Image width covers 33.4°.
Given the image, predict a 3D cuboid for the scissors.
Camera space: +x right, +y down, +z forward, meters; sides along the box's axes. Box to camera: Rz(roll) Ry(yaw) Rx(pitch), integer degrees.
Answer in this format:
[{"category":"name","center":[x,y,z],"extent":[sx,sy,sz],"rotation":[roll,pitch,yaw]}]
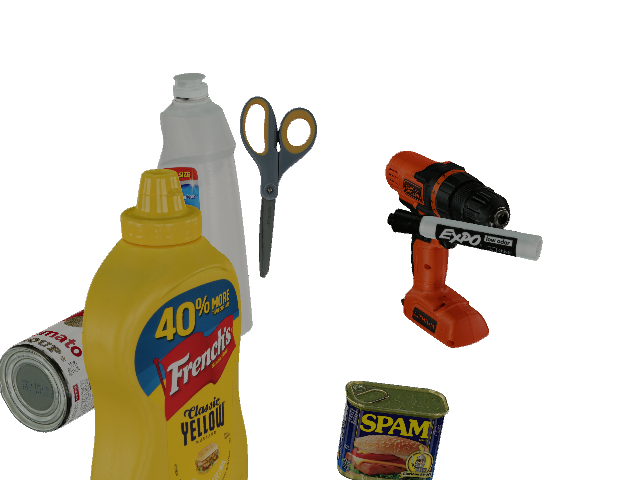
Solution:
[{"category":"scissors","center":[-0.039,-0.065,1.187],"extent":[0.096,0.202,0.016],"rotation":[-10,-8,-11]}]

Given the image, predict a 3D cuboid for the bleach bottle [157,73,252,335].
[{"category":"bleach bottle","center":[-0.117,-0.032,0.996],"extent":[0.067,0.251,0.103],"rotation":[-23,31,-39]}]

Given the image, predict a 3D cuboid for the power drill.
[{"category":"power drill","center":[0.134,0.012,1.100],"extent":[0.057,0.188,0.185],"rotation":[-15,26,-22]}]

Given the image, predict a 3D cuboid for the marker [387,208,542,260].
[{"category":"marker","center":[0.108,-0.006,0.816],"extent":[0.121,0.020,0.020],"rotation":[12,5,24]}]

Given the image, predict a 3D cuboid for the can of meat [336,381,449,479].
[{"category":"can of meat","center":[0.069,0.193,1.062],"extent":[0.102,0.084,0.057],"rotation":[7,17,-4]}]

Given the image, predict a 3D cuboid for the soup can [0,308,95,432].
[{"category":"soup can","center":[-0.178,0.090,0.785],"extent":[0.069,0.068,0.102],"rotation":[0,17,30]}]

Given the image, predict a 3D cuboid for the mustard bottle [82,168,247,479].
[{"category":"mustard bottle","center":[-0.080,0.058,0.557],"extent":[0.058,0.192,0.096],"rotation":[11,19,36]}]
